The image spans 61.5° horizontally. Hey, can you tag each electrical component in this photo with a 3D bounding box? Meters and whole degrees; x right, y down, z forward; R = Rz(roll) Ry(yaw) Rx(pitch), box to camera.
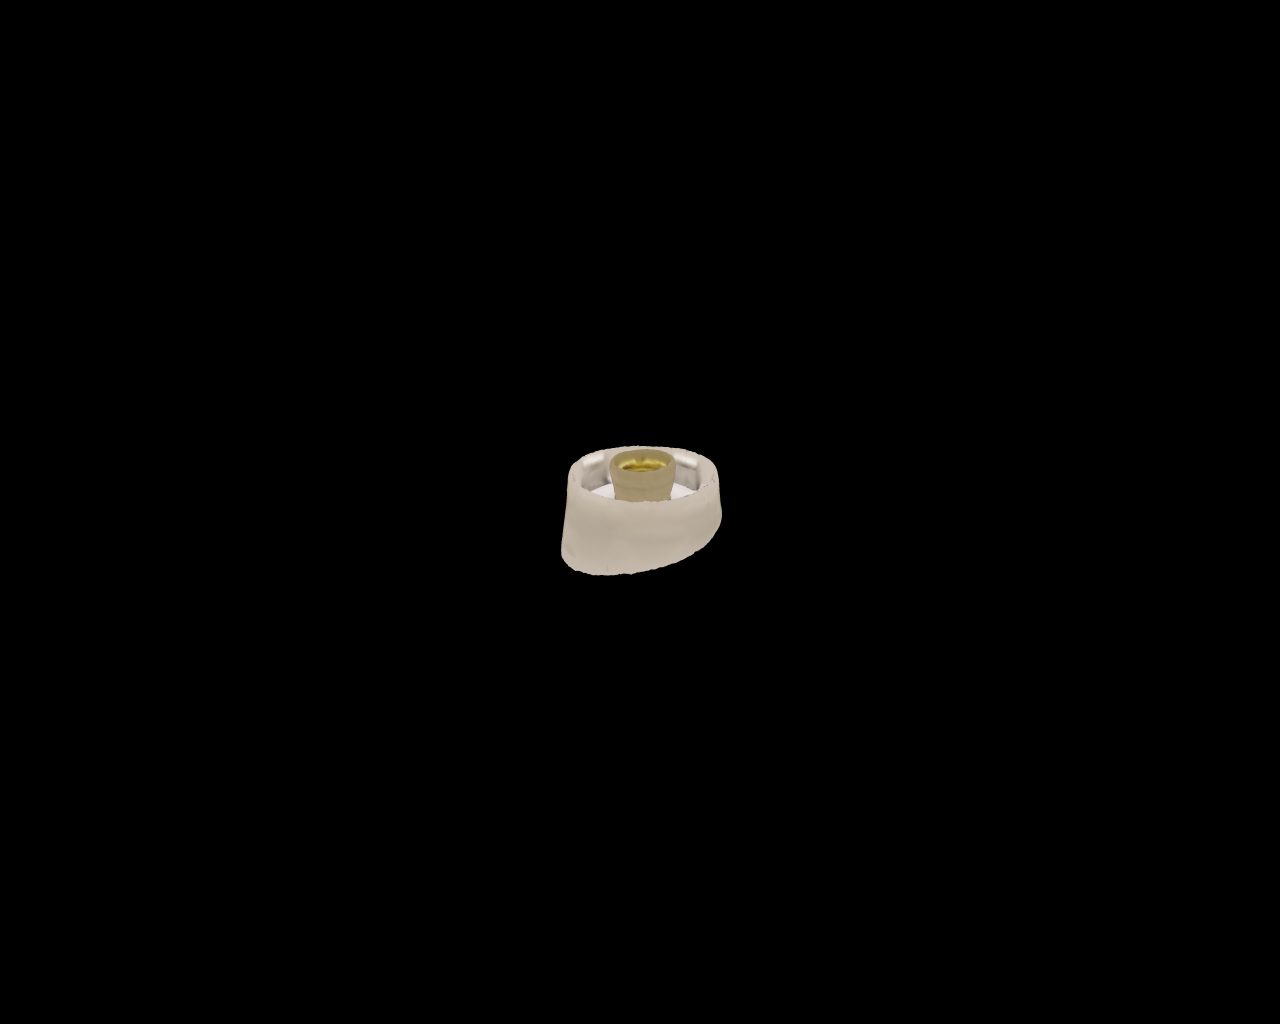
[{"bbox_3d":[0.001,-0.003,0.650,0.099,0.064,0.099,0,24,0],"label":"electrical component"}]
